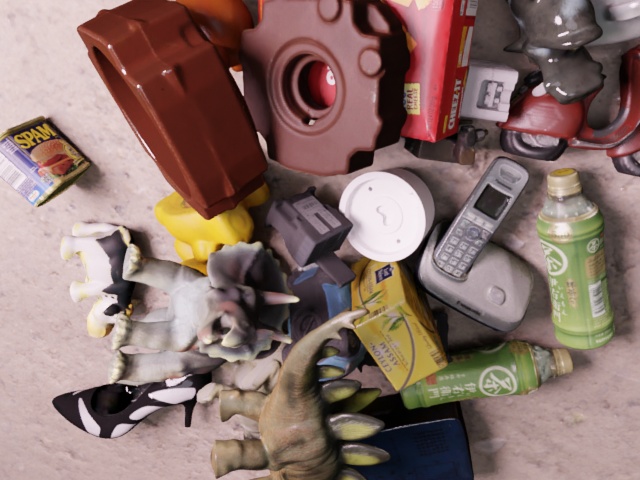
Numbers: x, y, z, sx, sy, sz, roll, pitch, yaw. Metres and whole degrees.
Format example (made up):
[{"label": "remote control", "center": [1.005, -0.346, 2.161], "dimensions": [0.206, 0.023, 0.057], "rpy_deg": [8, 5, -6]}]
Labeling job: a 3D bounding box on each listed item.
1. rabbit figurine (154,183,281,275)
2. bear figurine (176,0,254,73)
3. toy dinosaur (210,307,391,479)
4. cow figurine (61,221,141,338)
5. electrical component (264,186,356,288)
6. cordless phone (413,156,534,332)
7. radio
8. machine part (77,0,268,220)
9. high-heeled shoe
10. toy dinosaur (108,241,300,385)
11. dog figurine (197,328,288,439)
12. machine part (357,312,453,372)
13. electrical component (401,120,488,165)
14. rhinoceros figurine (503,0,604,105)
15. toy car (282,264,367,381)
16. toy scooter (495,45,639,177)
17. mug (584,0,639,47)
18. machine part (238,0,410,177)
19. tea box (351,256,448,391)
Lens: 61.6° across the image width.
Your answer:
[{"label": "rabbit figurine", "center": [-0.121, 0.012, 0.674], "dimensions": [0.162, 0.122, 0.173], "rpy_deg": [-22, 128, 16]}, {"label": "bear figurine", "center": [-0.129, -0.270, 0.549], "dimensions": [0.132, 0.120, 0.195], "rpy_deg": [10, 120, 7]}, {"label": "toy dinosaur", "center": [-0.022, 0.220, 0.626], "dimensions": [0.199, 0.105, 0.470], "rpy_deg": [-4, 141, -3]}, {"label": "cow figurine", "center": [-0.287, 0.058, 0.742], "dimensions": [0.098, 0.068, 0.167], "rpy_deg": [-2, 115, 2]}, {"label": "electrical component", "center": [-0.001, -0.002, 0.627], "dimensions": [0.119, 0.075, 0.047], "rpy_deg": [48, 135, 21]}, {"label": "cordless phone", "center": [0.211, 0.004, 0.642], "dimensions": [0.146, 0.089, 0.184], "rpy_deg": [28, 108, -5]}, {"label": "radio", "center": [0.104, 0.303, 0.792], "dimensions": [0.230, 0.073, 0.131], "rpy_deg": [-15, 112, 16]}, {"label": "machine part", "center": [-0.146, -0.135, 0.550], "dimensions": [0.087, 0.201, 0.201], "rpy_deg": [-36, 129, -15]}, {"label": "high-heeled shoe", "center": [-0.286, 0.214, 0.802], "dimensions": [0.249, 0.086, 0.145], "rpy_deg": [5, 112, 0]}, {"label": "toy dinosaur", "center": [-0.152, 0.112, 0.657], "dimensions": [0.192, 0.131, 0.404], "rpy_deg": [10, 153, -17]}, {"label": "dog figurine", "center": [-0.061, 0.224, 0.775], "dimensions": [0.172, 0.121, 0.190], "rpy_deg": [-21, 123, 22]}, {"label": "machine part", "center": [0.107, 0.140, 0.723], "dimensions": [0.139, 0.084, 0.039], "rpy_deg": [-15, 144, 23]}, {"label": "electrical component", "center": [0.137, -0.113, 0.592], "dimensions": [0.078, 0.102, 0.045], "rpy_deg": [9, 111, -7]}, {"label": "rhinoceros figurine", "center": [0.209, -0.220, 0.509], "dimensions": [0.073, 0.112, 0.190], "rpy_deg": [-21, 81, -11]}, {"label": "toy car", "center": [0.015, 0.106, 0.695], "dimensions": [0.109, 0.161, 0.103], "rpy_deg": [-25, 150, 34]}, {"label": "toy scooter", "center": [0.287, -0.144, 0.567], "dimensions": [0.184, 0.075, 0.135], "rpy_deg": [10, 106, 6]}, {"label": "mug", "center": [0.299, -0.226, 0.517], "dimensions": [0.107, 0.109, 0.080], "rpy_deg": [-18, 116, 27]}, {"label": "machine part", "center": [-0.001, -0.144, 0.505], "dimensions": [0.180, 0.056, 0.179], "rpy_deg": [17, 120, 31]}, {"label": "tea box", "center": [0.088, 0.083, 0.640], "dimensions": [0.068, 0.170, 0.098], "rpy_deg": [-31, 105, 14]}]
